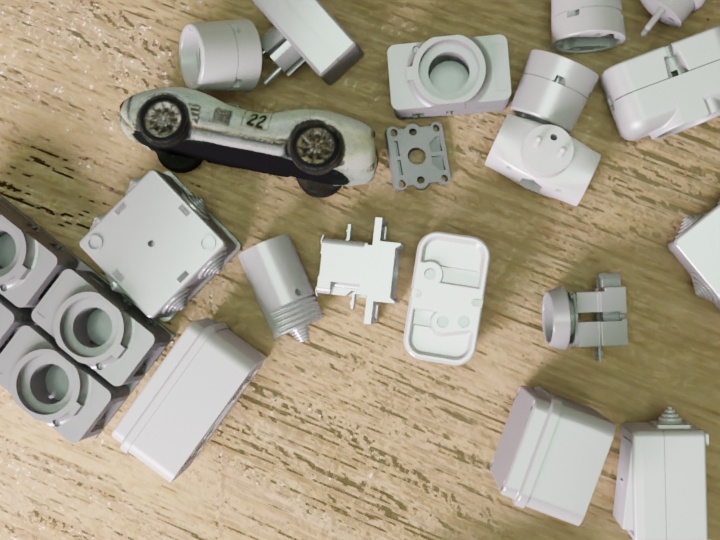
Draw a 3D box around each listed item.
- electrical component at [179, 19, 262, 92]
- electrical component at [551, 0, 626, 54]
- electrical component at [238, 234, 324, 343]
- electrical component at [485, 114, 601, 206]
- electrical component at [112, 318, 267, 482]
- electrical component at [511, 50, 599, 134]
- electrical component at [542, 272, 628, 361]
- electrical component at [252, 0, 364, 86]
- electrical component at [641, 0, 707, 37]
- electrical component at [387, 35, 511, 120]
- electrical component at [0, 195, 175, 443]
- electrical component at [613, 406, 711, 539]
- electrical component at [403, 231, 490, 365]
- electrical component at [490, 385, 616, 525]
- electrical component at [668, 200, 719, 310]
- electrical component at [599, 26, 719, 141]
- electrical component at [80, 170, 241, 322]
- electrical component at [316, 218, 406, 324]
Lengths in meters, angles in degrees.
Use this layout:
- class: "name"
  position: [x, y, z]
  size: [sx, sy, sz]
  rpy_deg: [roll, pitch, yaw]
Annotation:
- class: "electrical component"
  position: [-0.108, -0.163, 0.821]
  size: [0.047, 0.055, 0.055]
  rpy_deg: [-8, 87, -29]
- class: "electrical component"
  position: [0.172, -0.195, 0.814]
  size: [0.055, 0.055, 0.047]
  rpy_deg: [-3, 84, 5]
- class: "electrical component"
  position: [-0.059, 0.018, 0.834]
  size: [0.043, 0.043, 0.081]
  rpy_deg: [-24, 87, 4]
- class: "electrical component"
  position: [0.138, -0.086, 0.801]
  size: [0.077, 0.079, 0.043]
  rpy_deg: [25, 86, 5]
- class: "electrical component"
  position: [-0.129, 0.096, 0.821]
  size: [0.057, 0.078, 0.113]
  rpy_deg: [36, 92, 2]
- class: "electrical component"
  position: [0.146, -0.134, 0.815]
  size: [0.055, 0.055, 0.047]
  rpy_deg: [23, 94, 5]
- class: "electrical component"
  position: [0.169, 0.036, 0.812]
  size: [0.055, 0.048, 0.066]
  rpy_deg: [-2, 88, -2]
- class: "electrical component"
  position: [-0.054, -0.177, 0.838]
  size: [0.076, 0.047, 0.083]
  rpy_deg: [-42, 85, 6]
- class: "electrical component"
  position: [0.235, -0.207, 0.797]
  size: [0.044, 0.077, 0.079]
  rpy_deg: [38, 92, 5]
- class: "electrical component"
  position: [0.068, -0.147, 0.821]
  size: [0.089, 0.056, 0.050]
  rpy_deg: [-5, 88, 5]
- class: "electrical component"
  position: [-0.256, 0.036, 0.843]
  size: [0.186, 0.060, 0.105]
  rpy_deg: [38, 92, 5]
- class: "electrical component"
  position: [0.221, 0.149, 0.795]
  size: [0.061, 0.062, 0.096]
  rpy_deg: [-1, 88, 5]
- class: "electrical component"
  position: [0.066, 0.021, 0.814]
  size: [0.054, 0.059, 0.095]
  rpy_deg: [9, 89, 6]
- class: "electrical component"
  position: [0.136, 0.130, 0.778]
  size: [0.057, 0.113, 0.078]
  rpy_deg: [20, 90, 3]
- class: "electrical component"
  position: [0.291, -0.013, 0.800]
  size: [0.100, 0.048, 0.099]
  rpy_deg: [-39, 85, 3]
- class: "electrical component"
  position: [0.236, -0.135, 0.806]
  size: [0.095, 0.054, 0.059]
  rpy_deg: [-20, 87, 4]
- class: "electrical component"
  position: [-0.157, -0.020, 0.841]
  size: [0.100, 0.048, 0.099]
  rpy_deg: [-45, 85, 3]
- class: "electrical component"
  position: [0.000, 0.000, 0.830]
  size: [0.064, 0.042, 0.081]
  rpy_deg: [6, 88, 9]
